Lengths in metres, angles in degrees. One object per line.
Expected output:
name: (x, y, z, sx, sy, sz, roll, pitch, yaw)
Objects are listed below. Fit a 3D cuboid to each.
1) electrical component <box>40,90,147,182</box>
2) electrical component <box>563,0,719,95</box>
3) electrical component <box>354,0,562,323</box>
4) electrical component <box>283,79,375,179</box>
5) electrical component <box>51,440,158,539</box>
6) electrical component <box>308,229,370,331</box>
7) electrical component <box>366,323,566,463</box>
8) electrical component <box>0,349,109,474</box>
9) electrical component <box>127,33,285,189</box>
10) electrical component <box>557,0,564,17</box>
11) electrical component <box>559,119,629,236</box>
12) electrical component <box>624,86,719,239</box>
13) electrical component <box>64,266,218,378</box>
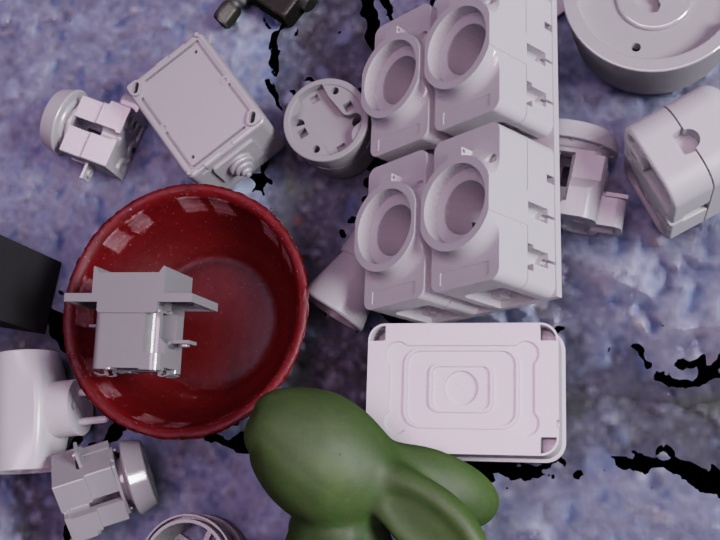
electrical component: (-0.185, -0.095, 0.739, 0.055, 0.048, 0.066, 21, 83, 9)
electrical component: (0.180, -0.160, 0.659, 0.108, 0.060, 0.108, -3, 77, 13)
electrical component: (0.056, -0.070, 0.633, 0.105, 0.060, 0.186, -16, 65, 46)
electrical component: (-0.017, -0.089, 0.696, 0.055, 0.047, 0.055, -3, 77, 13)
electrical component: (-0.159, 0.135, 0.674, 0.055, 0.048, 0.066, -17, 117, -9)
electrical component: (0.000, 0.000, 0.676, 0.044, 0.044, 0.065, 31, 81, 18)
electrical component: (0.063, 0.073, 0.635, 0.113, 0.057, 0.078, -1, 77, 13)
electrical component: (-0.200, 0.091, 0.700, 0.079, 0.044, 0.077, -7, 76, 12)
electrical component: (-0.096, -0.095, 0.709, 0.062, 0.061, 0.096, -37, 72, 2)
electrical component: (0.111, -0.210, 0.670, 0.099, 0.099, 0.064, -35, 66, 4)
electrical component: (0.124, -0.057, 0.651, 0.078, 0.058, 0.057, 11, 83, 15)
electrical component: (0.191, -0.062, 0.616, 0.059, 0.095, 0.053, -29, 73, 6)
electrical component: (-0.131, 0.032, 0.639, 0.081, 0.042, 0.063, 0, 79, 14)
